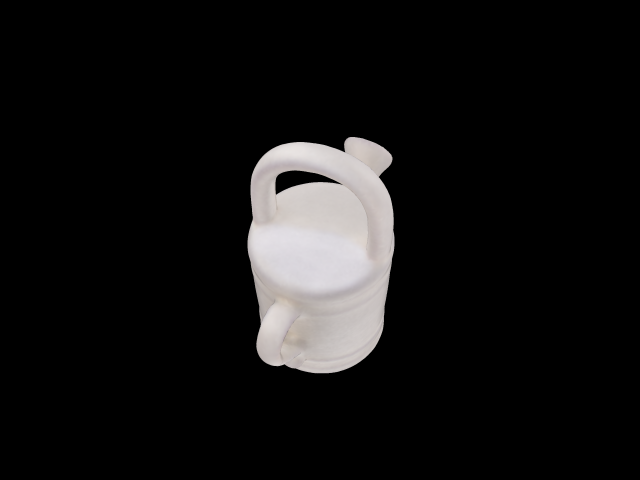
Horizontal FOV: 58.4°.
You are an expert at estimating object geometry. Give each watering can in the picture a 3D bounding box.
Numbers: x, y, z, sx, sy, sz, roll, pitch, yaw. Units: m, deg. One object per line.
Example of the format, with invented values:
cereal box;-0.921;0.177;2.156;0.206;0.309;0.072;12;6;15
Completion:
watering can;0.002;0.001;0.400;0.101;0.194;0.173;2;53;2
